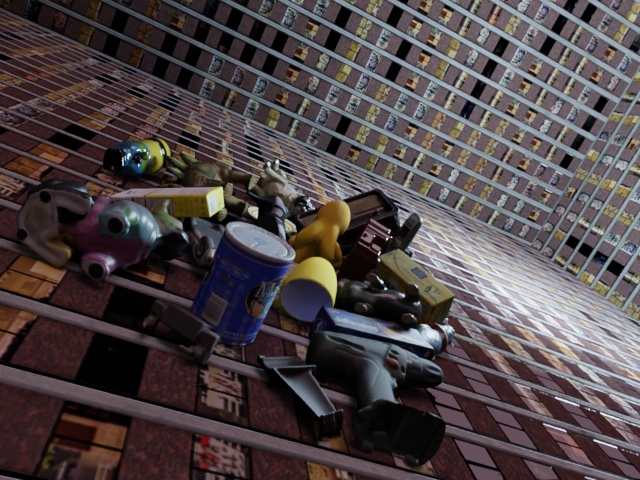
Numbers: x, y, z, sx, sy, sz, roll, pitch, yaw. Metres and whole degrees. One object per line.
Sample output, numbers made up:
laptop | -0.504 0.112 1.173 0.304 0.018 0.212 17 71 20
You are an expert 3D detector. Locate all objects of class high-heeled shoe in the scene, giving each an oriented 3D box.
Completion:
high-heeled shoe | -0.092 -0.014 1.161 0.145 0.086 0.249 35 24 -46

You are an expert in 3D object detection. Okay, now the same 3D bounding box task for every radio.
radio | 0.067 -0.035 1.257 0.230 0.073 0.131 -20 35 -13

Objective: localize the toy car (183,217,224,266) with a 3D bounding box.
toy car | -0.190 0.009 0.928 0.073 0.056 0.202 18 10 -32

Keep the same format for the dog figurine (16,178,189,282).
dog figurine | -0.300 -0.022 0.791 0.192 0.108 0.219 24 11 4

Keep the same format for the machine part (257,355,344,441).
machine part | -0.020 0.187 0.669 0.084 0.039 0.139 19 14 -41

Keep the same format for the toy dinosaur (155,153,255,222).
toy dinosaur | -0.255 -0.136 1.243 0.199 0.105 0.471 24 10 5

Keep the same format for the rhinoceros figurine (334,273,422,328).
rhinoceros figurine | 0.087 0.104 0.949 0.190 0.073 0.112 11 -13 5

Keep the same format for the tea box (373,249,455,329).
tea box | 0.184 0.108 1.101 0.068 0.098 0.170 -18 45 -33

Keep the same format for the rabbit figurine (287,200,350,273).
rabbit figurine | -0.002 -0.003 1.075 0.122 0.173 0.162 33 12 8

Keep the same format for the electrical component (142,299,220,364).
electrical component | -0.173 0.111 0.669 0.102 0.045 0.078 30 -13 6

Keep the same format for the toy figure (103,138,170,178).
toy figure | -0.397 -0.183 1.185 0.082 0.089 0.180 34 14 11

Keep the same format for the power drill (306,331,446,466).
power drill | 0.099 0.202 0.733 0.232 0.086 0.207 21 20 -14

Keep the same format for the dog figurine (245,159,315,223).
dog figurine | -0.093 -0.116 1.480 0.190 0.121 0.172 41 19 0

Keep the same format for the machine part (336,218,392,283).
machine part | 0.080 0.041 1.072 0.056 0.179 0.179 30 15 2

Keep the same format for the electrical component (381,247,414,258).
electrical component | 0.165 0.026 1.353 0.134 0.114 0.058 28 19 8

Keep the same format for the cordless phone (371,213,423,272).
cordless phone | 0.201 0.038 1.244 0.088 0.184 0.147 24 14 -26

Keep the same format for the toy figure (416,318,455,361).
toy figure | 0.207 0.183 1.000 0.058 0.064 0.154 17 10 30

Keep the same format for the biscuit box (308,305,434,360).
biscuit box | 0.083 0.164 0.866 0.202 0.059 0.063 18 17 -27
